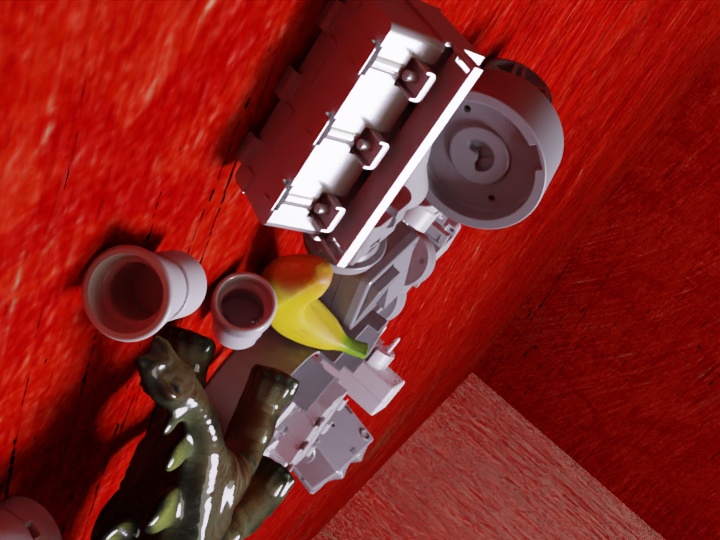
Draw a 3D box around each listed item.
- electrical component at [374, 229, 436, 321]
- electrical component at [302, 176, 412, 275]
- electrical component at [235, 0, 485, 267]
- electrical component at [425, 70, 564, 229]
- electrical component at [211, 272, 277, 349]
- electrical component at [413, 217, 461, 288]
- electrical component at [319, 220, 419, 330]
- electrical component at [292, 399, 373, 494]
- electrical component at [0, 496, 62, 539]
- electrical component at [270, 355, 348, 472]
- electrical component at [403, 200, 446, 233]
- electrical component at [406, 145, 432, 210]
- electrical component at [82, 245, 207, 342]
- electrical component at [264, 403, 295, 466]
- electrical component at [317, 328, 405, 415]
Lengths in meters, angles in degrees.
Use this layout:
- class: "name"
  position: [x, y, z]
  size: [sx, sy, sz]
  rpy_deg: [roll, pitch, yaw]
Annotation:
- class: "electrical component"
  position: [0.008, 0.022, 0.944]
  size: [0.138, 0.052, 0.074]
  rpy_deg: [-51, 169, 10]
- class: "electrical component"
  position: [-0.005, -0.034, 0.695]
  size: [0.078, 0.058, 0.057]
  rpy_deg: [-41, 163, -38]
- class: "electrical component"
  position: [-0.005, -0.074, 0.525]
  size: [0.063, 0.078, 0.121]
  rpy_deg: [9, 126, -42]
- class: "electrical component"
  position: [0.093, -0.090, 0.768]
  size: [0.060, 0.108, 0.108]
  rpy_deg: [-47, 170, -45]
- class: "electrical component"
  position: [-0.075, 0.027, 0.678]
  size: [0.040, 0.040, 0.046]
  rpy_deg: [-44, 174, -23]
- class: "electrical component"
  position: [0.059, -0.027, 1.011]
  size: [0.064, 0.042, 0.081]
  rpy_deg: [-42, 168, -40]
- class: "electrical component"
  position: [0.000, 0.000, 0.818]
  size: [0.062, 0.061, 0.096]
  rpy_deg: [-43, 167, -29]
- class: "electrical component"
  position: [-0.043, 0.176, 1.151]
  size: [0.048, 0.099, 0.100]
  rpy_deg: [-41, 175, 34]
- class: "electrical component"
  position: [-0.201, 0.158, 0.592]
  size: [0.055, 0.055, 0.047]
  rpy_deg: [-53, 164, 20]
- class: "electrical component"
  position: [-0.065, 0.142, 1.038]
  size: [0.079, 0.063, 0.121]
  rpy_deg: [-37, 163, -48]
- class: "electrical component"
  position: [0.050, -0.057, 0.866]
  size: [0.079, 0.044, 0.077]
  rpy_deg: [-52, 169, 11]
- class: "electrical component"
  position: [0.029, -0.076, 0.732]
  size: [0.044, 0.044, 0.065]
  rpy_deg: [-44, 163, -24]
- class: "electrical component"
  position: [-0.100, 0.009, 0.517]
  size: [0.044, 0.044, 0.065]
  rpy_deg: [-51, 174, 10]
- class: "electrical component"
  position: [-0.094, 0.146, 0.908]
  size: [0.138, 0.074, 0.052]
  rpy_deg: [-38, 164, -45]
- class: "electrical component"
  position: [0.010, 0.092, 1.109]
  size: [0.075, 0.083, 0.047]
  rpy_deg: [-52, 169, 14]
